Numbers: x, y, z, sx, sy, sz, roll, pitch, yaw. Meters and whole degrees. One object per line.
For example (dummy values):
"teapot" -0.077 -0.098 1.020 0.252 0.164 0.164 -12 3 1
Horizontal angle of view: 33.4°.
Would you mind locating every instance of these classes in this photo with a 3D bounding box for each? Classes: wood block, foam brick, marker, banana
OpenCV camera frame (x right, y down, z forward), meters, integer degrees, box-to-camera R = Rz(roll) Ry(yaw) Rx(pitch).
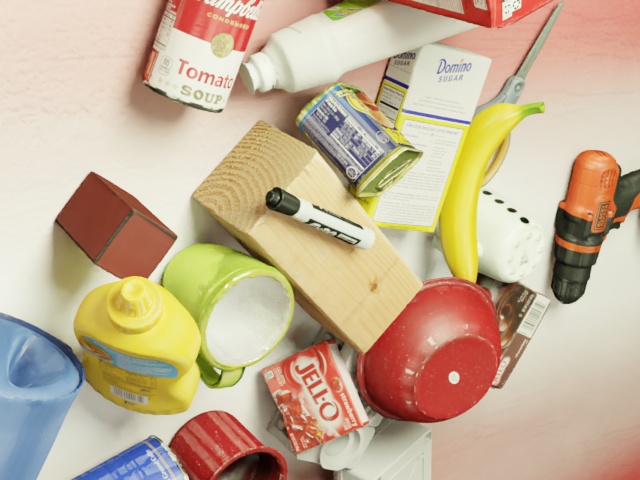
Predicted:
"wood block" -0.006 0.002 0.944 0.091 0.090 0.206 -49 134 -8
"foam brick" -0.158 -0.009 0.824 0.051 0.078 0.053 -54 134 1
"marker" 0.000 -0.017 0.860 0.120 0.020 0.020 23 98 -44
"banana" 0.150 -0.052 1.033 0.037 0.070 0.198 -4 119 -49

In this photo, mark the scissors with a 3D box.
"scissors" 0.178 -0.148 1.059 0.096 0.016 0.202 4 111 -40

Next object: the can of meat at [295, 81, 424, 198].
"can of meat" 0.034 -0.085 0.905 0.057 0.084 0.102 -45 170 14

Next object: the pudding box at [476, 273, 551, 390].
"pudding box" 0.182 0.090 1.146 0.039 0.090 0.113 27 95 -46

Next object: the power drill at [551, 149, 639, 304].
"power drill" 0.351 -0.021 1.241 0.187 0.057 0.184 -10 120 -35

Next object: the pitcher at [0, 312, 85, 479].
"pitcher" -0.276 0.179 0.811 0.149 0.145 0.243 16 107 -30

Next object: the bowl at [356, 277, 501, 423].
"bowl" 0.118 0.119 1.028 0.161 0.055 0.162 -11 118 -22

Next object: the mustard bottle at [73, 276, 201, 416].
"mustard bottle" -0.140 0.077 0.821 0.192 0.096 0.058 104 6 -63

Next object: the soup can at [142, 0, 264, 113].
"soup can" -0.087 -0.155 0.806 0.068 0.069 0.102 10 108 -42

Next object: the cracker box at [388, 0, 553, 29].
"cracker box" 0.117 -0.237 0.819 0.164 0.214 0.072 -30 125 -23

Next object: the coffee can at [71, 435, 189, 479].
"coffee can" -0.185 0.248 0.929 0.140 0.103 0.103 -26 128 -26

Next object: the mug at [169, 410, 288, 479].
"mug" -0.083 0.217 1.008 0.117 0.082 0.093 27 95 -44

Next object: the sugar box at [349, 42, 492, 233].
"sugar box" 0.090 -0.097 0.998 0.093 0.048 0.176 5 107 -40

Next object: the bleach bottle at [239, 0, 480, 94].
"bleach bottle" 0.047 -0.180 0.892 0.250 0.103 0.068 -24 110 -16

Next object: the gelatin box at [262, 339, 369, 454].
"gelatin box" -0.005 0.148 1.014 0.073 0.089 0.030 -26 170 15
